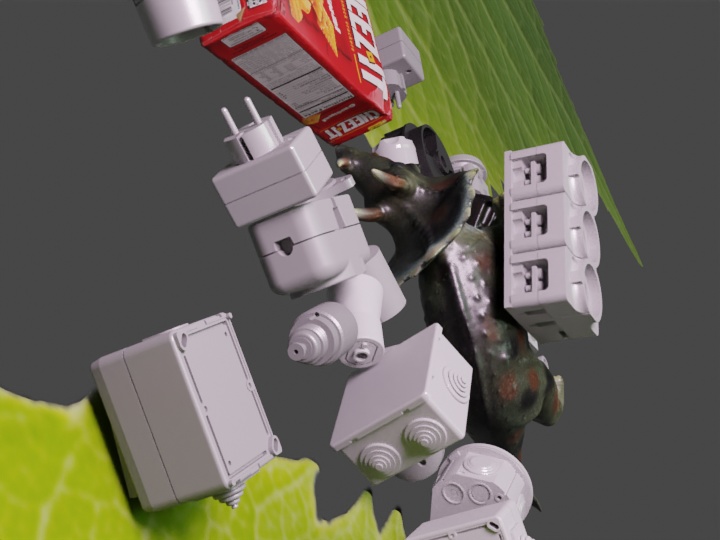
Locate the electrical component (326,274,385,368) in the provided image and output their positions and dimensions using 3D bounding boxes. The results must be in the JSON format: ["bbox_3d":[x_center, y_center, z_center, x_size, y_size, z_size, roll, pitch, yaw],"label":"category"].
[{"bbox_3d":[-0.001,0.040,0.808,0.044,0.044,0.065,51,23,-40],"label":"electrical component"}]

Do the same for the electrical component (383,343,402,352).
[{"bbox_3d":[0.042,0.085,0.877,0.055,0.047,0.055,51,28,-40],"label":"electrical component"}]

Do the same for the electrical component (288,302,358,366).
[{"bbox_3d":[-0.030,0.047,0.746,0.040,0.040,0.078,69,21,-3],"label":"electrical component"}]

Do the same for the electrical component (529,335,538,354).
[{"bbox_3d":[0.144,0.061,1.104,0.080,0.080,0.051,38,43,-54],"label":"electrical component"}]

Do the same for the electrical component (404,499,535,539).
[{"bbox_3d":[0.091,0.214,0.812,0.061,0.096,0.061,-10,80,-69],"label":"electrical component"}]

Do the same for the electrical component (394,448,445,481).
[{"bbox_3d":[0.046,0.139,0.845,0.062,0.048,0.048,16,56,-74],"label":"electrical component"}]

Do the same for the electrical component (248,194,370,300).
[{"bbox_3d":[-0.033,-0.016,0.776,0.059,0.054,0.095,69,21,-1],"label":"electrical component"}]

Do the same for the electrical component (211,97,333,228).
[{"bbox_3d":[-0.068,-0.080,0.733,0.076,0.066,0.047,63,22,-17],"label":"electrical component"}]

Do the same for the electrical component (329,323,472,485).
[{"bbox_3d":[0.033,0.098,0.775,0.048,0.100,0.099,48,27,-18],"label":"electrical component"}]

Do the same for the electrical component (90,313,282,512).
[{"bbox_3d":[-0.088,0.078,0.547,0.096,0.061,0.062,70,21,0],"label":"electrical component"}]

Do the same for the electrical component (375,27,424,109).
[{"bbox_3d":[0.025,-0.185,1.056,0.047,0.066,0.076,39,36,-53],"label":"electrical component"}]

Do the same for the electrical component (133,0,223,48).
[{"bbox_3d":[-0.121,-0.177,0.710,0.047,0.055,0.055,71,21,-6],"label":"electrical component"}]

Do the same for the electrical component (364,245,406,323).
[{"bbox_3d":[0.000,0.000,0.857,0.081,0.043,0.043,62,22,-19],"label":"electrical component"}]

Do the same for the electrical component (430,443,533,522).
[{"bbox_3d":[0.097,0.187,0.878,0.080,0.080,0.051,66,27,-9],"label":"electrical component"}]

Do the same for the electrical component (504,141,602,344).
[{"bbox_3d":[0.170,-0.024,0.931,0.089,0.062,0.150,40,47,-52],"label":"electrical component"}]

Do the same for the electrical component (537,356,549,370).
[{"bbox_3d":[0.169,0.108,1.144,0.043,0.062,0.043,51,28,-40],"label":"electrical component"}]

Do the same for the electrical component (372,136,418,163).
[{"bbox_3d":[0.037,-0.093,1.032,0.043,0.043,0.062,22,53,-63],"label":"electrical component"}]

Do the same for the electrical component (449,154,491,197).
[{"bbox_3d":[0.115,-0.091,1.202,0.078,0.058,0.057,47,33,-44],"label":"electrical component"}]
